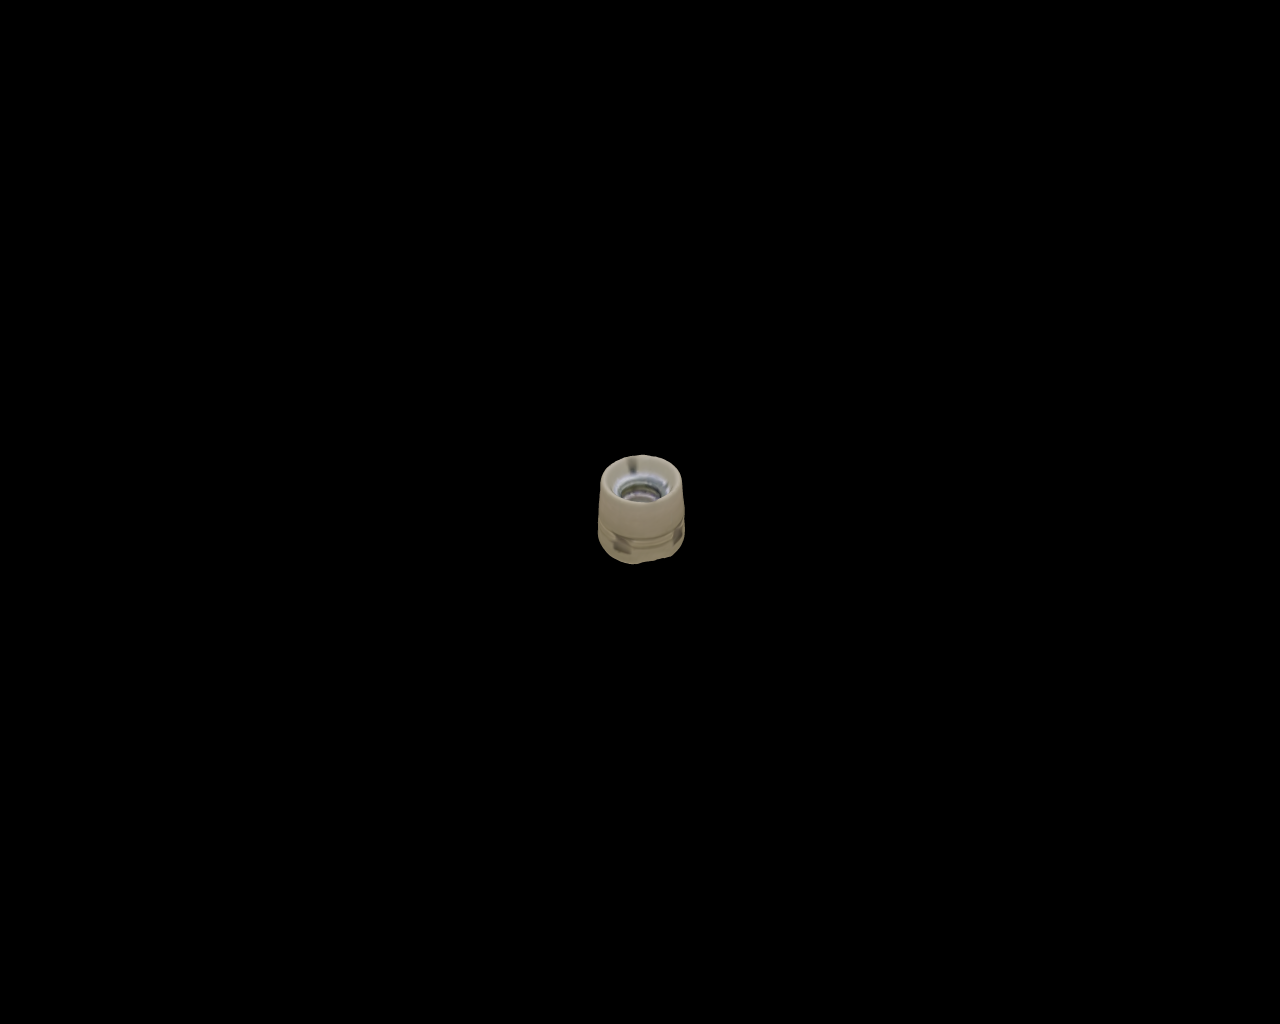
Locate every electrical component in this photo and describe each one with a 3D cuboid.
[{"bbox_3d":[0.001,-0.003,0.650,0.055,0.047,0.055,0,40,0],"label":"electrical component"}]
